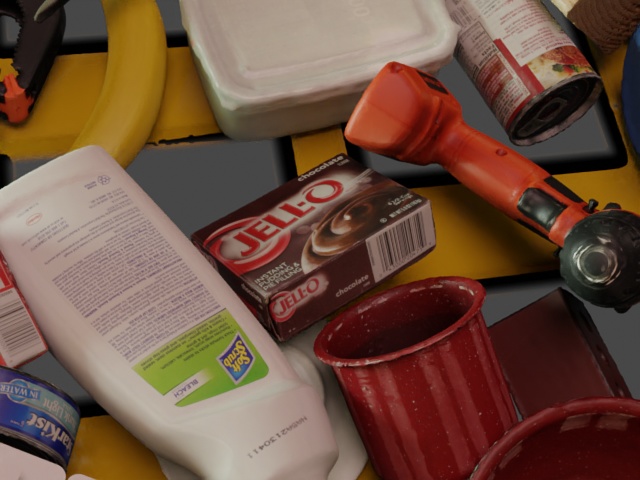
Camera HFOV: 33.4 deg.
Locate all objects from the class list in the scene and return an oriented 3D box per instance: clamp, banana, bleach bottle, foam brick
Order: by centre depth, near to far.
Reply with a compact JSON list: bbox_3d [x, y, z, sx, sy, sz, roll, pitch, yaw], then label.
[{"bbox_3d":[-0.081,0.062,0.553,0.102,0.068,0.251,-34,64,-19],"label":"bleach bottle"},{"bbox_3d":[0.133,0.075,0.587,0.051,0.053,0.078,-31,65,17],"label":"foam brick"},{"bbox_3d":[-0.130,-0.102,0.670,0.069,0.037,0.197,12,61,0],"label":"banana"},{"bbox_3d":[-0.214,-0.170,0.697,0.164,0.036,0.210,-22,65,-19],"label":"clamp"}]

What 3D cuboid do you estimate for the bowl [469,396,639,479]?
[{"bbox_3d":[0.139,0.161,0.524,0.162,0.055,0.162,2,72,-5],"label":"bowl"}]

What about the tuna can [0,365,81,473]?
[{"bbox_3d":[-0.165,0.092,0.534,0.086,0.086,0.033,11,59,-1],"label":"tuna can"}]

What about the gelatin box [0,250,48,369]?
[{"bbox_3d":[-0.186,0.032,0.554,0.030,0.073,0.089,-27,91,-46],"label":"gelatin box"}]

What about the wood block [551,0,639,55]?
[{"bbox_3d":[0.150,-0.234,0.713,0.091,0.090,0.206,-44,61,19],"label":"wood block"}]

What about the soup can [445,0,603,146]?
[{"bbox_3d":[0.126,-0.121,0.693,0.068,0.068,0.102,-22,66,-17],"label":"soup can"}]

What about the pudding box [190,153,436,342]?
[{"bbox_3d":[-0.004,0.001,0.607,0.113,0.039,0.090,-28,36,-22],"label":"pudding box"}]

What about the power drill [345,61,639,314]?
[{"bbox_3d":[0.107,-0.027,0.594,0.188,0.184,0.057,37,101,17],"label":"power drill"}]

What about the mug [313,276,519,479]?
[{"bbox_3d":[0.055,0.072,0.567,0.093,0.117,0.081,-19,106,10],"label":"mug"}]

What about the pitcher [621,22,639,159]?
[{"bbox_3d":[0.326,-0.097,0.666,0.242,0.149,0.145,-6,75,-6],"label":"pitcher"}]
